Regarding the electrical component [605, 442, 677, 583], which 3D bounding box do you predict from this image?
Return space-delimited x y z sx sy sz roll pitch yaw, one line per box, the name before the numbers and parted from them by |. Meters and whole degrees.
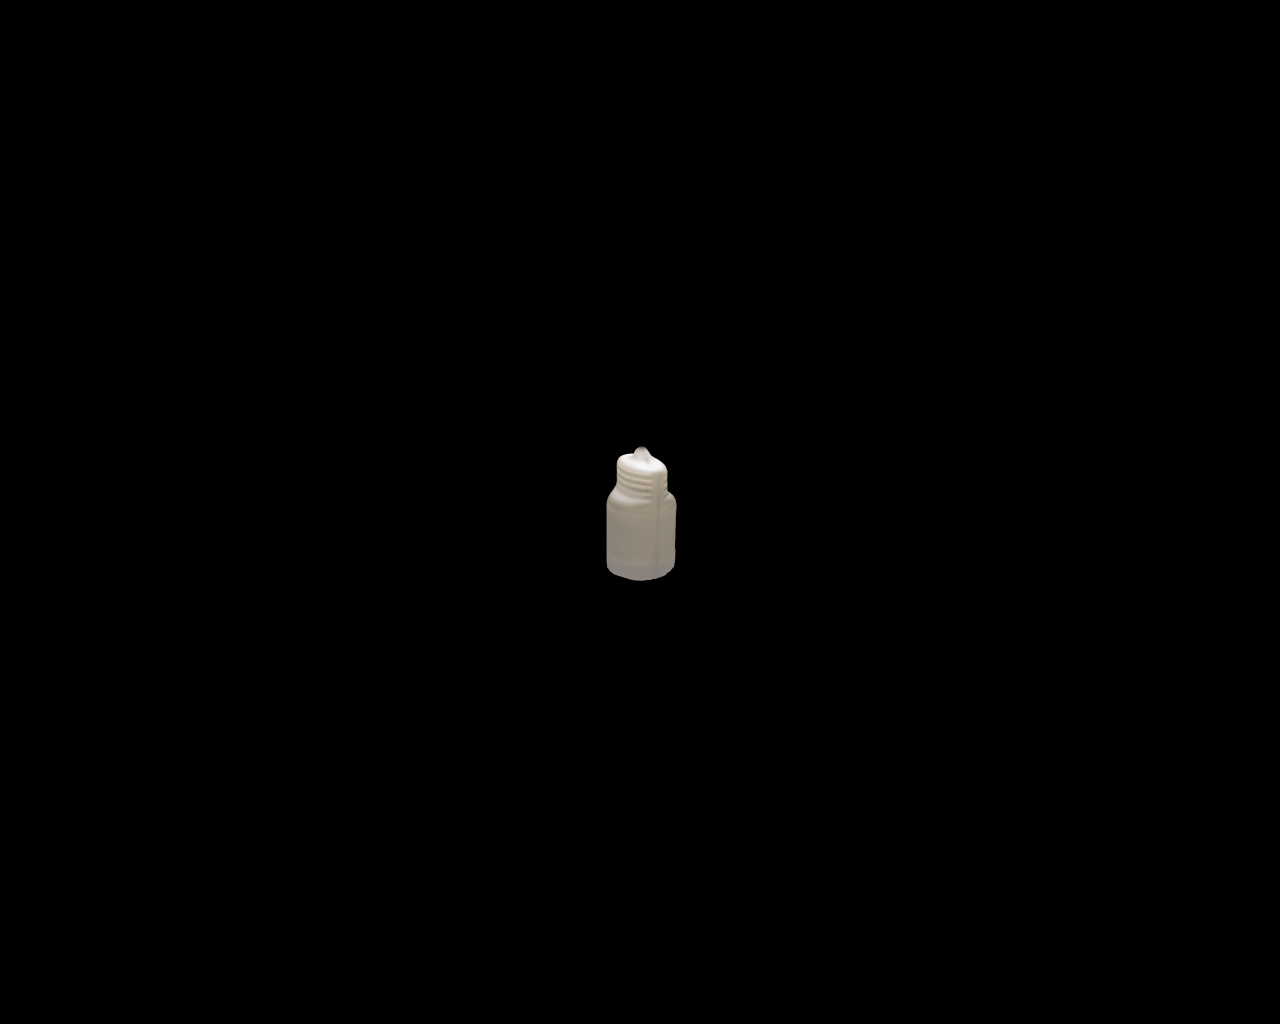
electrical component | 0.001 -0.003 0.650 0.043 0.080 0.043 0 21 0
